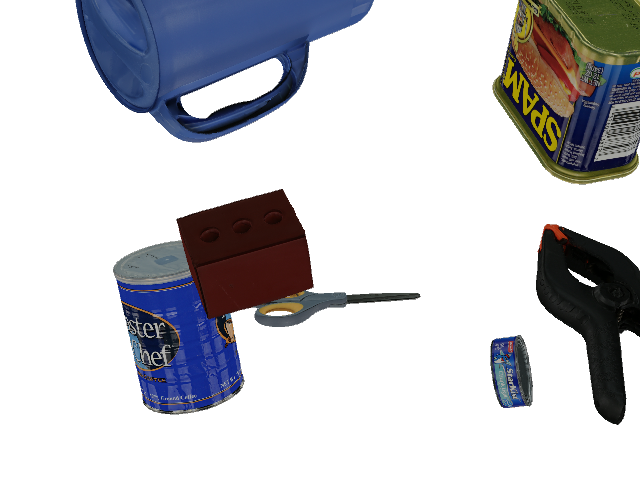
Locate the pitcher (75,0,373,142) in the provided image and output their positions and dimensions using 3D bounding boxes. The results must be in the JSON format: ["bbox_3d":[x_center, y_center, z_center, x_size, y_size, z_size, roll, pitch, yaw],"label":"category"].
[{"bbox_3d":[-0.069,-0.196,0.904,0.242,0.149,0.145,-25,44,-30],"label":"pitcher"}]

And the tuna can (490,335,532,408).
[{"bbox_3d":[0.230,0.158,1.286,0.034,0.086,0.086,-10,-3,19],"label":"tuna can"}]

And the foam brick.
[{"bbox_3d":[-0.050,0.009,0.717,0.078,0.051,0.053,-17,42,-10],"label":"foam brick"}]

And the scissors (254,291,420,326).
[{"bbox_3d":[0.011,0.074,1.186,0.202,0.016,0.096,3,22,3],"label":"scissors"}]

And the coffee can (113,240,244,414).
[{"bbox_3d":[-0.136,0.082,1.033,0.103,0.140,0.103,-8,18,2],"label":"coffee can"}]

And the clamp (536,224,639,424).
[{"bbox_3d":[0.215,0.050,0.745,0.120,0.039,0.171,-3,45,-19],"label":"clamp"}]

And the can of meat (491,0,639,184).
[{"bbox_3d":[0.142,-0.096,0.587,0.057,0.084,0.102,-10,47,-15],"label":"can of meat"}]
